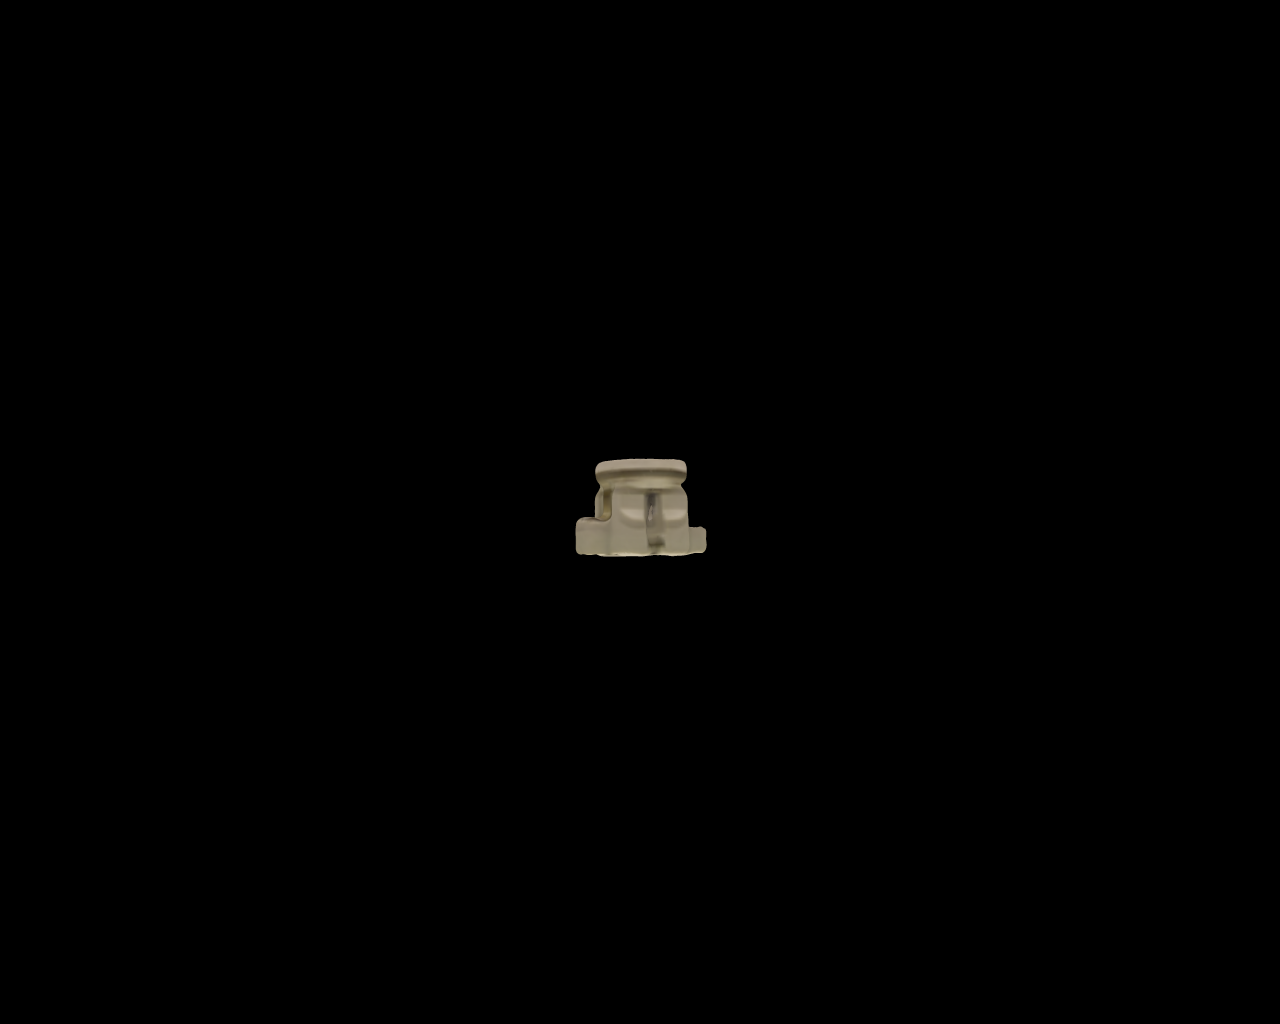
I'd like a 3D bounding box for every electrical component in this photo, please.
[{"bbox_3d":[0.001,-0.003,0.650,0.078,0.057,0.058,1,-4,-20],"label":"electrical component"}]
